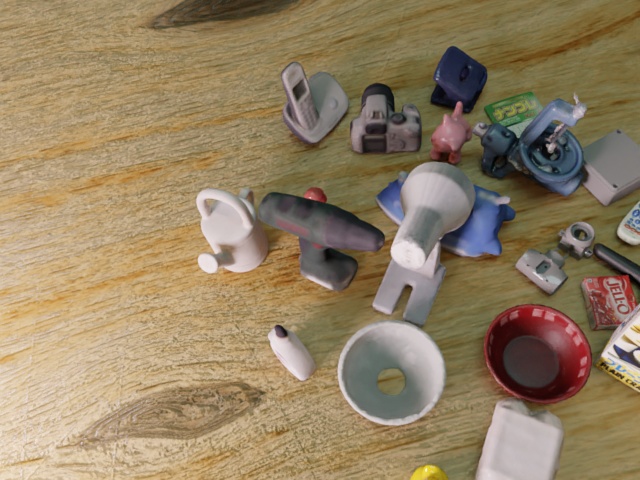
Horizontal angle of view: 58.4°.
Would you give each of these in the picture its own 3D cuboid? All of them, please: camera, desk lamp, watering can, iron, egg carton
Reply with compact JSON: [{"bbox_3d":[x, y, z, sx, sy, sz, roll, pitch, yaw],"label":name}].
[{"bbox_3d":[0.133,-0.257,1.162,0.143,0.101,0.137,-1,61,7],"label":"camera"},{"bbox_3d":[0.168,0.006,0.944,0.117,0.214,0.203,19,65,17],"label":"desk lamp"},{"bbox_3d":[-0.158,-0.021,1.012,0.101,0.194,0.173,-6,60,4],"label":"watering can"},{"bbox_3d":[0.215,-0.070,1.022,0.257,0.142,0.119,20,65,17],"label":"iron"},{"bbox_3d":[0.294,0.314,0.838,0.107,0.069,0.150,18,65,16],"label":"egg carton"}]

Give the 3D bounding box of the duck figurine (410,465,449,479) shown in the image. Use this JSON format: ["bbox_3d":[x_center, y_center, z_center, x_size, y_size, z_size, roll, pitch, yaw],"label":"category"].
[{"bbox_3d":[0.158,0.371,0.813,0.077,0.086,0.104,2,61,9],"label":"duck figurine"}]

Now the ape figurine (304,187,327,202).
[{"bbox_3d":[-0.006,-0.065,1.076,0.076,0.092,0.077,-22,60,-5],"label":"ape figurine"}]

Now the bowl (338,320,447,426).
[{"bbox_3d":[0.115,0.217,0.912,0.167,0.075,0.167,-3,60,6],"label":"bowl"}]

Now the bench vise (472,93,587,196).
[{"bbox_3d":[0.374,-0.172,1.014,0.207,0.220,0.121,8,62,12],"label":"bench vise"}]

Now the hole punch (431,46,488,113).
[{"bbox_3d":[0.292,-0.337,1.192,0.101,0.091,0.109,21,65,18],"label":"hole punch"}]

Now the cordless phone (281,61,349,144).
[{"bbox_3d":[-0.015,-0.300,1.156,0.094,0.185,0.148,29,68,21],"label":"cordless phone"}]

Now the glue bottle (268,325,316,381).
[{"bbox_3d":[-0.051,0.167,0.904,0.078,0.173,0.037,36,71,24],"label":"glue bottle"}]

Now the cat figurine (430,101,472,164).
[{"bbox_3d":[0.255,-0.210,1.110,0.067,0.118,0.128,17,64,16],"label":"cat figurine"}]

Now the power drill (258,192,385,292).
[{"bbox_3d":[0.009,0.003,0.968,0.229,0.209,0.076,23,66,19],"label":"power drill"}]
